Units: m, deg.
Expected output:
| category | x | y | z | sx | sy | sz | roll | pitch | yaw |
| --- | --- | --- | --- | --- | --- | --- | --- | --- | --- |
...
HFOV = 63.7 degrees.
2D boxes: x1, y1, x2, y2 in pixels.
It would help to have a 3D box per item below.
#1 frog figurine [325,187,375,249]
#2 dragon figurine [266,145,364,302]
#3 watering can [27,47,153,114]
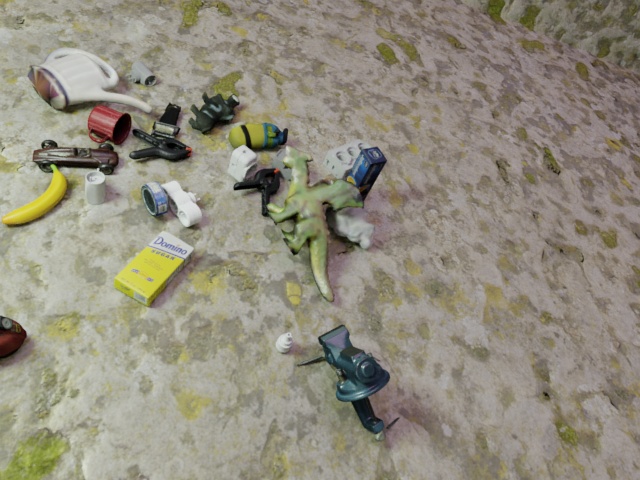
| category | x | y | z | sx | sy | sz | roll | pitch | yaw |
| --- | --- | --- | --- | --- | --- | --- | --- | --- | --- |
| frog figurine | 0.093 | -0.050 | 1.458 | 0.158 | 0.121 | 0.140 | 60 | 36 | -17 |
| dragon figurine | 0.004 | -0.068 | 1.343 | 0.243 | 0.121 | 0.414 | -34 | 78 | -4 |
| watering can | -0.663 | -0.436 | 1.460 | 0.350 | 0.101 | 0.228 | 39 | 49 | 13 |
